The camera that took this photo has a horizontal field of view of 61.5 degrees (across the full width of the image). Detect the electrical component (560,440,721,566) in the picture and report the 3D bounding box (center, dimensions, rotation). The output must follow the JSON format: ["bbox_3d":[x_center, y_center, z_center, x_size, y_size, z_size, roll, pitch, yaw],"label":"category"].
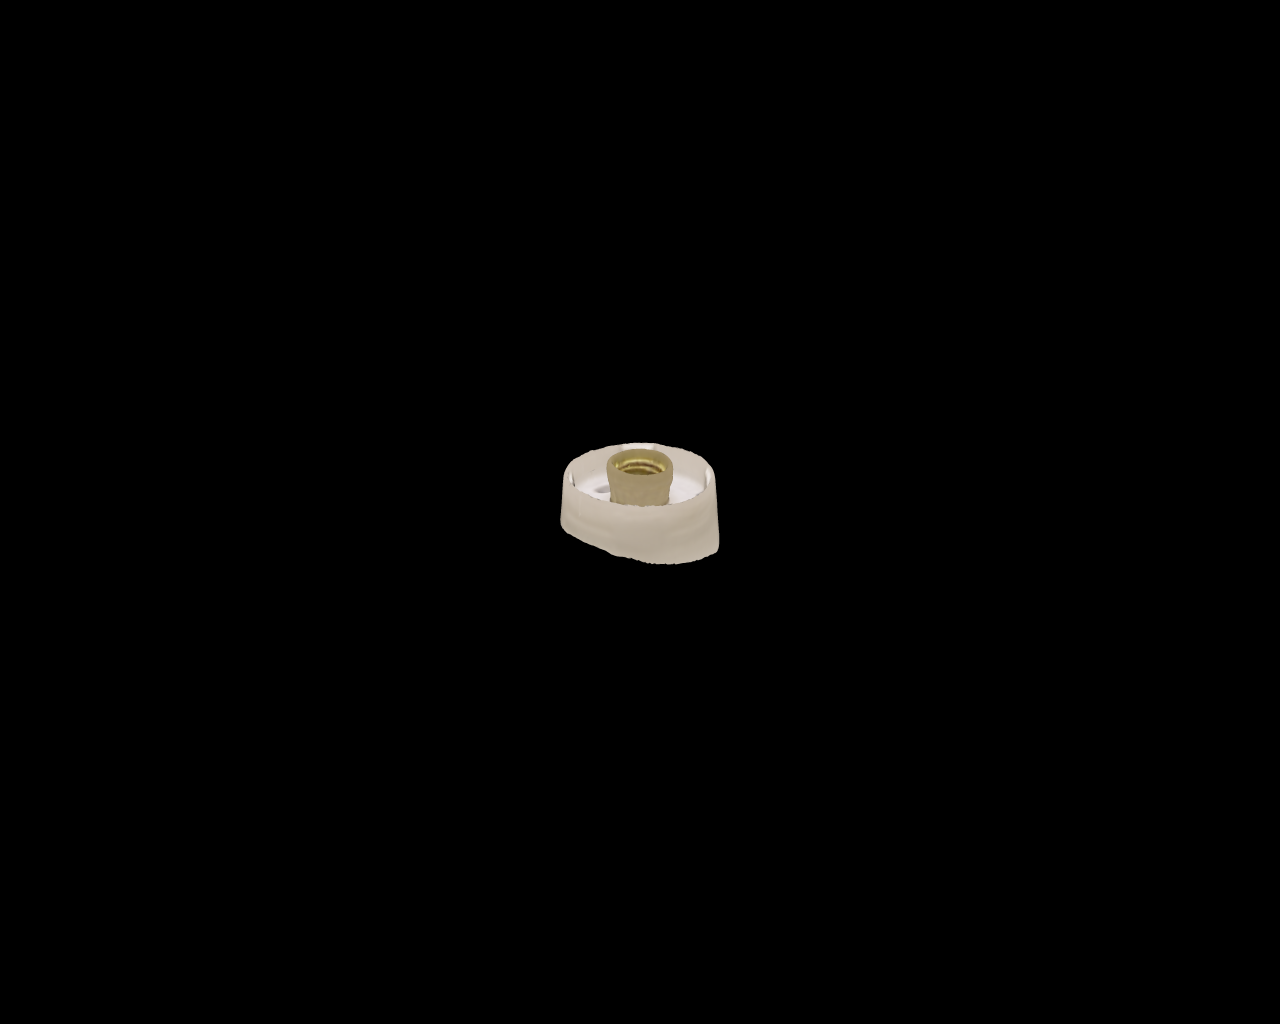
[{"bbox_3d":[0.001,-0.003,0.650,0.099,0.064,0.099,0,27,0],"label":"electrical component"}]
